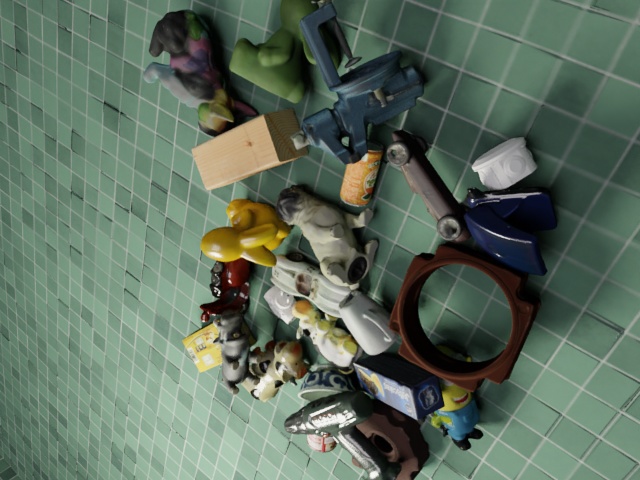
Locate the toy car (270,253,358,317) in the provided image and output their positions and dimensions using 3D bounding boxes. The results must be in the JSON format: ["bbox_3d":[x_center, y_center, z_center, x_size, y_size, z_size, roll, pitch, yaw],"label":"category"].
[{"bbox_3d":[-0.011,0.088,1.062,0.202,0.056,0.073,24,121,27],"label":"toy car"}]

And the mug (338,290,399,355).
[{"bbox_3d":[0.087,0.146,0.968,0.107,0.081,0.110,47,171,-13],"label":"mug"}]

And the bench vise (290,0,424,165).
[{"bbox_3d":[0.031,-0.245,0.810,0.224,0.129,0.240,-22,112,13],"label":"bench vise"}]

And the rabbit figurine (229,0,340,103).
[{"bbox_3d":[-0.049,-0.327,0.888,0.159,0.121,0.170,34,110,16],"label":"rabbit figurine"}]

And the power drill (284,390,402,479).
[{"bbox_3d":[0.049,0.400,1.060,0.232,0.086,0.207,-44,76,38],"label":"power drill"}]

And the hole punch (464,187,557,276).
[{"bbox_3d":[0.269,-0.010,0.764,0.116,0.142,0.092,0,64,32],"label":"hole punch"}]

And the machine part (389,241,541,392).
[{"bbox_3d":[0.224,0.117,0.849,0.201,0.087,0.201,25,104,26],"label":"machine part"}]

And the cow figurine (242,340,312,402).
[{"bbox_3d":[-0.097,0.290,1.190,0.127,0.085,0.194,48,126,18],"label":"cow figurine"}]

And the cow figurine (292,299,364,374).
[{"bbox_3d":[0.010,0.193,1.086,0.167,0.068,0.098,35,131,21],"label":"cow figurine"}]

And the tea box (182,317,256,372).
[{"bbox_3d":[-0.243,0.242,1.286,0.170,0.068,0.098,-28,92,39],"label":"tea box"}]

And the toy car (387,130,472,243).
[{"bbox_3d":[0.170,-0.082,0.839,0.053,0.089,0.202,-38,86,36],"label":"toy car"}]

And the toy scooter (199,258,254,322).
[{"bbox_3d":[-0.207,0.108,1.163,0.075,0.135,0.183,20,118,29],"label":"toy scooter"}]

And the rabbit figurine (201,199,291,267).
[{"bbox_3d":[-0.148,0.002,1.053,0.163,0.173,0.121,20,115,34],"label":"rabbit figurine"}]

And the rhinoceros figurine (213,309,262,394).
[{"bbox_3d":[-0.178,0.235,1.143,0.112,0.073,0.190,38,136,47],"label":"rhinoceros figurine"}]

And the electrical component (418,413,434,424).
[{"bbox_3d":[0.180,0.306,1.034,0.094,0.021,0.063,50,130,8],"label":"electrical component"}]

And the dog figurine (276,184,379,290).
[{"bbox_3d":[0.001,-0.006,1.003,0.191,0.121,0.172,23,118,44],"label":"dog figurine"}]

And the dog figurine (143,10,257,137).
[{"bbox_3d":[-0.216,-0.307,1.023,0.219,0.108,0.191,36,123,14],"label":"dog figurine"}]

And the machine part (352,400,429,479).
[{"bbox_3d":[0.131,0.410,1.090,0.180,0.056,0.179,13,114,31],"label":"machine part"}]

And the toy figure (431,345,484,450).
[{"bbox_3d":[0.228,0.275,0.949,0.089,0.082,0.180,-9,105,36],"label":"toy figure"}]

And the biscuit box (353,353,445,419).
[{"bbox_3d":[0.136,0.255,0.960,0.203,0.063,0.059,-2,104,67],"label":"biscuit box"}]
